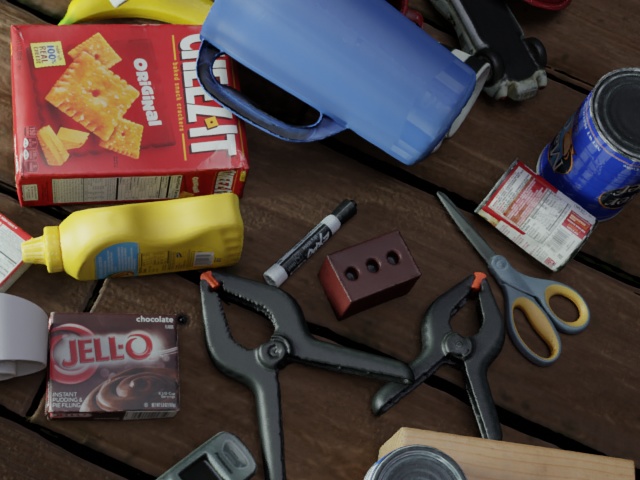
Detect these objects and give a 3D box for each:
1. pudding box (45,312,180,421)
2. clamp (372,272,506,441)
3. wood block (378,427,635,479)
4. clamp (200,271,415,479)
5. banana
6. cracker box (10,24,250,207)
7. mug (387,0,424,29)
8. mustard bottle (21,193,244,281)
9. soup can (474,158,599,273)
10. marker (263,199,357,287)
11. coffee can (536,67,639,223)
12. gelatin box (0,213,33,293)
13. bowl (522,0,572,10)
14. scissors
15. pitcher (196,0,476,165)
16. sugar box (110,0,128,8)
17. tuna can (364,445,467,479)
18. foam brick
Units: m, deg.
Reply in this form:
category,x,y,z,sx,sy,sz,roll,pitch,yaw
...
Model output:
category,x,y,z,sx,sy,sz,roll,pitch,yaw
pudding box,-0.181,0.111,0.933,0.113,0.039,0.090,3,66,-18
clamp,0.117,0.107,0.996,0.120,0.039,0.171,12,60,-1
wood block,0.157,0.228,0.923,0.206,0.091,0.090,9,66,-6
clamp,-0.043,0.114,0.959,0.210,0.036,0.164,40,74,14
banana,-0.169,-0.231,1.089,0.197,0.037,0.069,1,80,-10
cracker box,-0.182,-0.122,1.019,0.213,0.072,0.164,-3,68,-13
mug,0.048,-0.226,1.101,0.117,0.082,0.093,7,66,-7
mustard bottle,-0.168,0.001,0.955,0.191,0.096,0.058,-7,70,-13
soup can,0.214,-0.024,1.054,0.102,0.069,0.068,38,66,6
marker,-0.007,0.001,1.028,0.020,0.020,0.121,43,66,9
coffee can,0.287,-0.090,1.056,0.102,0.140,0.103,4,67,-9
gelatin box,-0.307,0.017,0.959,0.073,0.030,0.089,36,65,4
bowl,0.227,-0.326,1.159,0.162,0.055,0.162,21,45,-23
scissors,0.197,0.027,1.057,0.096,0.016,0.202,-17,71,-18
pitcher,0.013,-0.168,0.990,0.243,0.149,0.144,34,46,-4
sugar box,-0.163,-0.315,1.068,0.093,0.048,0.176,55,52,-14
tuna can,0.076,0.207,0.846,0.086,0.034,0.086,3,69,-9
foam brick,0.045,0.033,1.006,0.078,0.051,0.053,-21,72,-18
